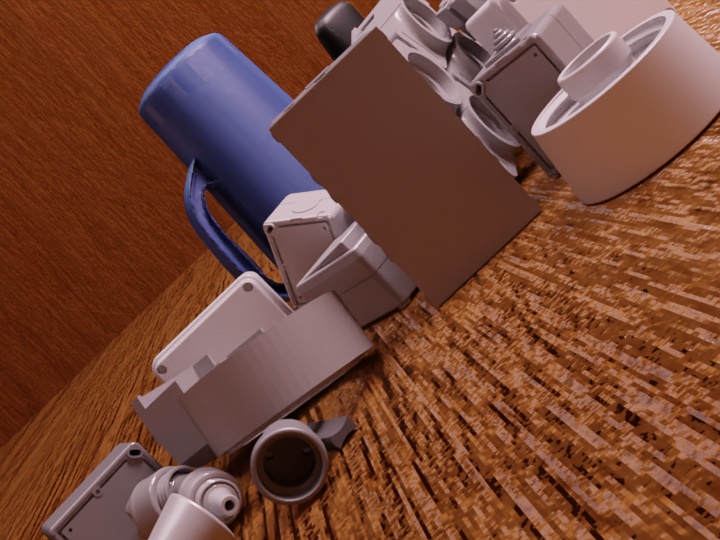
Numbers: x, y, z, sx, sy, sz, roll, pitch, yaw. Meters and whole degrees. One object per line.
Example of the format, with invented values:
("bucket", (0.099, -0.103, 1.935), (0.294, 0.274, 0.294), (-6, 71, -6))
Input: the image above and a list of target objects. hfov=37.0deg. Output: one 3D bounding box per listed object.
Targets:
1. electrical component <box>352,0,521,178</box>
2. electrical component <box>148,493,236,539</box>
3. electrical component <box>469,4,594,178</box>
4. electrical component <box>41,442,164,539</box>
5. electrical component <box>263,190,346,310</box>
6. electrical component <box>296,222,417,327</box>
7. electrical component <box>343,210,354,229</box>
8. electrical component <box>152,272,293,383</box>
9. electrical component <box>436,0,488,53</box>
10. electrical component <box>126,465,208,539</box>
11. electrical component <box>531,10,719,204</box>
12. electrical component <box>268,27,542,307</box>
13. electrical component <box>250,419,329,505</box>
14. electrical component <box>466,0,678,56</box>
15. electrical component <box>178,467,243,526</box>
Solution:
("electrical component", (0.054, -0.130, 0.797), (0.060, 0.105, 0.186), (-46, 25, 29))
("electrical component", (-0.103, 0.159, 0.578), (0.065, 0.044, 0.044), (-54, 13, -25))
("electrical component", (0.120, -0.120, 0.682), (0.062, 0.096, 0.061), (-35, 13, 44))
("electrical component", (-0.170, 0.171, 0.731), (0.096, 0.061, 0.061), (-48, 10, -23))
("electrical component", (-0.026, -0.013, 0.857), (0.062, 0.096, 0.061), (-5, 28, 25))
("electrical component", (0.000, 0.000, 0.768), (0.096, 0.061, 0.061), (-32, 15, 50))
("electrical component", (0.042, -0.043, 0.808), (0.077, 0.043, 0.079), (-22, 27, -38))
("electrical component", (-0.103, 0.064, 0.869), (0.113, 0.078, 0.057), (-44, 7, 1))
("electrical component", (0.096, -0.195, 0.810), (0.048, 0.055, 0.066), (-58, 14, -16))
("electrical component", (-0.116, 0.144, 0.681), (0.062, 0.043, 0.043), (-36, 12, 34))
("electrical component", (0.143, -0.095, 0.588), (0.108, 0.060, 0.108), (-43, 9, 9))
("electrical component", (0.026, -0.065, 0.671), (0.089, 0.150, 0.061), (-43, 11, 3))
("electrical component", (-0.038, 0.099, 0.568), (0.040, 0.040, 0.046), (-44, 5, -3))
("electrical component", (0.151, -0.176, 0.761), (0.108, 0.108, 0.056), (-48, 8, -22))
("electrical component", (-0.084, 0.134, 0.625), (0.035, 0.035, 0.061), (-47, 13, -20))
